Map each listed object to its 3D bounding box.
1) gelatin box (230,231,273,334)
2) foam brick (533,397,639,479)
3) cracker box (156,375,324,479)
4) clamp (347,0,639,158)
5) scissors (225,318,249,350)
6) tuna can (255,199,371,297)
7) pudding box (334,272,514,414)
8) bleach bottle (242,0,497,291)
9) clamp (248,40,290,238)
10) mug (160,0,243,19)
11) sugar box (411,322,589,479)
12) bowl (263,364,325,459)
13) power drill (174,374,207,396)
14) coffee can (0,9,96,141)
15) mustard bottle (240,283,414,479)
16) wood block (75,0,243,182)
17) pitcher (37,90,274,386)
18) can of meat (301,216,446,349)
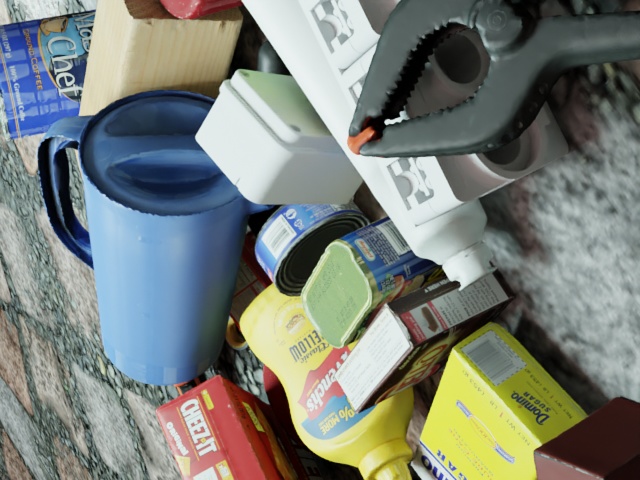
[{"bbox_3d":[-0.061,0.037,0.941,0.073,0.030,0.089,54,146,0],"label":"gelatin box"},{"bbox_3d":[0.172,0.136,0.624,0.053,0.078,0.051,16,122,53],"label":"foam brick"},{"bbox_3d":[-0.046,0.219,0.923,0.164,0.072,0.213,63,-175,23],"label":"cracker box"},{"bbox_3d":[0.092,-0.117,0.526,0.210,0.036,0.164,-32,76,25],"label":"clamp"},{"bbox_3d":[-0.071,0.033,1.000,0.096,0.016,0.202,53,147,22],"label":"scissors"},{"bbox_3d":[-0.005,0.001,0.796,0.034,0.086,0.086,52,148,29],"label":"tuna can"},{"bbox_3d":[0.068,0.067,0.728,0.039,0.089,0.114,55,148,20],"label":"pudding box"},{"bbox_3d":[0.033,-0.082,0.673,0.068,0.102,0.251,-33,81,17],"label":"bleach bottle"},{"bbox_3d":[-0.049,-0.066,0.855,0.120,0.039,0.171,179,84,-66],"label":"clamp"},{"bbox_3d":[-0.080,-0.218,0.767,0.093,0.081,0.117,-21,93,60],"label":"mug"},{"bbox_3d":[0.117,0.142,0.731,0.093,0.048,0.176,49,151,27],"label":"sugar box"},{"bbox_3d":[-0.001,0.131,0.919,0.162,0.055,0.162,37,140,39],"label":"bowl"},{"bbox_3d":[-0.123,0.172,1.084,0.184,0.057,0.187,-106,-6,-86],"label":"power drill"},{"bbox_3d":[-0.223,-0.152,0.962,0.103,0.140,0.103,167,90,-74],"label":"coffee can"},{"bbox_3d":[0.017,0.112,0.820,0.192,0.096,0.058,58,-168,28],"label":"mustard bottle"},{"bbox_3d":[-0.139,-0.125,0.877,0.206,0.090,0.090,113,144,-43],"label":"wood block"},{"bbox_3d":[-0.133,0.006,0.861,0.149,0.144,0.243,55,151,32],"label":"pitcher"},{"bbox_3d":[0.042,0.024,0.745,0.057,0.083,0.102,55,148,18],"label":"can of meat"}]
